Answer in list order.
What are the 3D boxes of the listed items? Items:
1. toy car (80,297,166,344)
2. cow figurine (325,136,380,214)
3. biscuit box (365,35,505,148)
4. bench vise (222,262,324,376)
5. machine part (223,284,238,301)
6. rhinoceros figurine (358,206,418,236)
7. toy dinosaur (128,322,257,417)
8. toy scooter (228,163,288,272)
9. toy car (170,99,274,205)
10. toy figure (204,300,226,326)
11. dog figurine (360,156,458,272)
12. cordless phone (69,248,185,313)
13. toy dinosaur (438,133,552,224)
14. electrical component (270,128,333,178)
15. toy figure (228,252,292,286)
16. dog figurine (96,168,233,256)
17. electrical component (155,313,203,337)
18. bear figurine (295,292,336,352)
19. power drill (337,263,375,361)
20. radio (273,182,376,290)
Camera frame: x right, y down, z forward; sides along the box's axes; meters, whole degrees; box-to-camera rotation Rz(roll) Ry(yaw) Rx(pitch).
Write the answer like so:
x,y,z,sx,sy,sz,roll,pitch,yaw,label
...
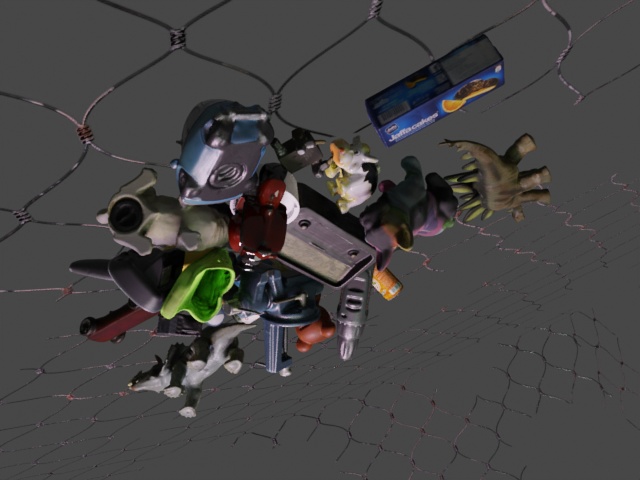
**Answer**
x,y,z,sx,sy,sz,roll,pitch,yaw,label
-0.380,0.149,1.060,0.202,0.053,0.089,-29,143,21,toy car
0.062,-0.117,0.896,0.098,0.068,0.167,-25,158,-10,cow figurine
0.170,-0.218,0.801,0.203,0.059,0.062,-27,154,9,biscuit box
-0.083,0.155,1.017,0.223,0.129,0.240,-20,116,-53,bench vise
-0.184,0.099,1.071,0.039,0.084,0.139,-52,169,6,machine part
0.123,-0.028,1.110,0.190,0.073,0.112,-23,155,0,rhinoceros figurine
-0.271,0.268,1.264,0.405,0.192,0.131,-39,120,17,toy dinosaur
-0.088,-0.011,0.773,0.075,0.135,0.183,10,145,-17,toy scooter
-0.133,-0.123,0.685,0.109,0.103,0.161,-13,150,-37,toy car
-0.232,0.137,1.157,0.064,0.058,0.154,-44,162,-26,toy figure
0.159,-0.030,0.954,0.191,0.219,0.108,34,134,-18,dog figurine
-0.312,0.050,0.832,0.184,0.088,0.146,6,-173,3,cordless phone
0.361,-0.120,1.101,0.199,0.105,0.470,-27,150,16,toy dinosaur
-0.025,-0.132,0.825,0.078,0.045,0.102,-26,154,3,electrical component
-0.122,0.071,1.091,0.089,0.082,0.180,-41,151,23,toy figure
-0.224,-0.025,0.827,0.172,0.121,0.190,12,173,4,dog figurine
-0.316,0.177,1.139,0.119,0.047,0.075,13,165,-38,electrical component
-0.012,0.141,1.181,0.120,0.196,0.132,-41,150,27,bear figurine
0.075,0.123,1.192,0.086,0.231,0.207,10,-163,10,power drill
-0.002,-0.003,0.986,0.131,0.073,0.229,-38,134,26,radio
